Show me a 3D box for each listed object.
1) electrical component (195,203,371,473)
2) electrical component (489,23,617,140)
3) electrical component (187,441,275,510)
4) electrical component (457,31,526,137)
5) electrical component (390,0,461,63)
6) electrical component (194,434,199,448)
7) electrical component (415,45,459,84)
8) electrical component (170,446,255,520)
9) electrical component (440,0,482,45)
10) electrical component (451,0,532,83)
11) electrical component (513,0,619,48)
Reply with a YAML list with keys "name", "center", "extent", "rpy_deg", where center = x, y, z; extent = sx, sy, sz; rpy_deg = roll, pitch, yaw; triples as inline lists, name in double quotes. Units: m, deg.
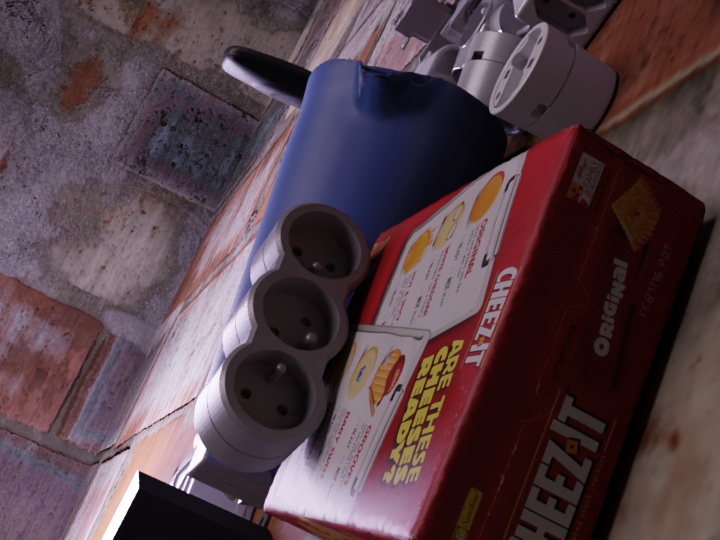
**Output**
- name: "electrical component"
  center: [-0.043, 0.038, 0.535]
  extent: [0.073, 0.052, 0.138]
  rpy_deg: [-49, 18, 50]
- name: "electrical component"
  center: [0.104, -0.097, 0.579]
  extent: [0.055, 0.047, 0.055]
  rpy_deg: [-58, 13, 21]
- name: "electrical component"
  center: [-0.071, 0.134, 0.719]
  extent: [0.075, 0.083, 0.047]
  rpy_deg: [-46, 20, 53]
- name: "electrical component"
  center: [0.088, -0.115, 0.671]
  extent: [0.047, 0.055, 0.055]
  rpy_deg: [-68, 13, -6]
- name: "electrical component"
  center: [0.066, -0.223, 0.972]
  extent: [0.081, 0.064, 0.042]
  rpy_deg: [-56, 15, 25]
- name: "electrical component"
  center: [-0.114, 0.140, 0.974]
  extent: [0.079, 0.044, 0.077]
  rpy_deg: [-67, 13, -19]
- name: "electrical component"
  center: [0.056, -0.111, 0.792]
  extent: [0.095, 0.054, 0.059]
  rpy_deg: [-64, 12, -8]
- name: "electrical component"
  center: [-0.130, 0.200, 0.881]
  extent: [0.108, 0.056, 0.108]
  rpy_deg: [-47, 19, 50]
- name: "electrical component"
  center: [0.103, -0.210, 0.841]
  extent: [0.081, 0.042, 0.063]
  rpy_deg: [-51, 13, 39]
- name: "electrical component"
  center: [0.103, -0.163, 0.731]
  extent: [0.077, 0.044, 0.079]
  rpy_deg: [-65, 13, -10]
- name: "electrical component"
  center: [0.134, -0.188, 0.651]
  extent: [0.083, 0.047, 0.075]
  rpy_deg: [-56, 13, 29]
